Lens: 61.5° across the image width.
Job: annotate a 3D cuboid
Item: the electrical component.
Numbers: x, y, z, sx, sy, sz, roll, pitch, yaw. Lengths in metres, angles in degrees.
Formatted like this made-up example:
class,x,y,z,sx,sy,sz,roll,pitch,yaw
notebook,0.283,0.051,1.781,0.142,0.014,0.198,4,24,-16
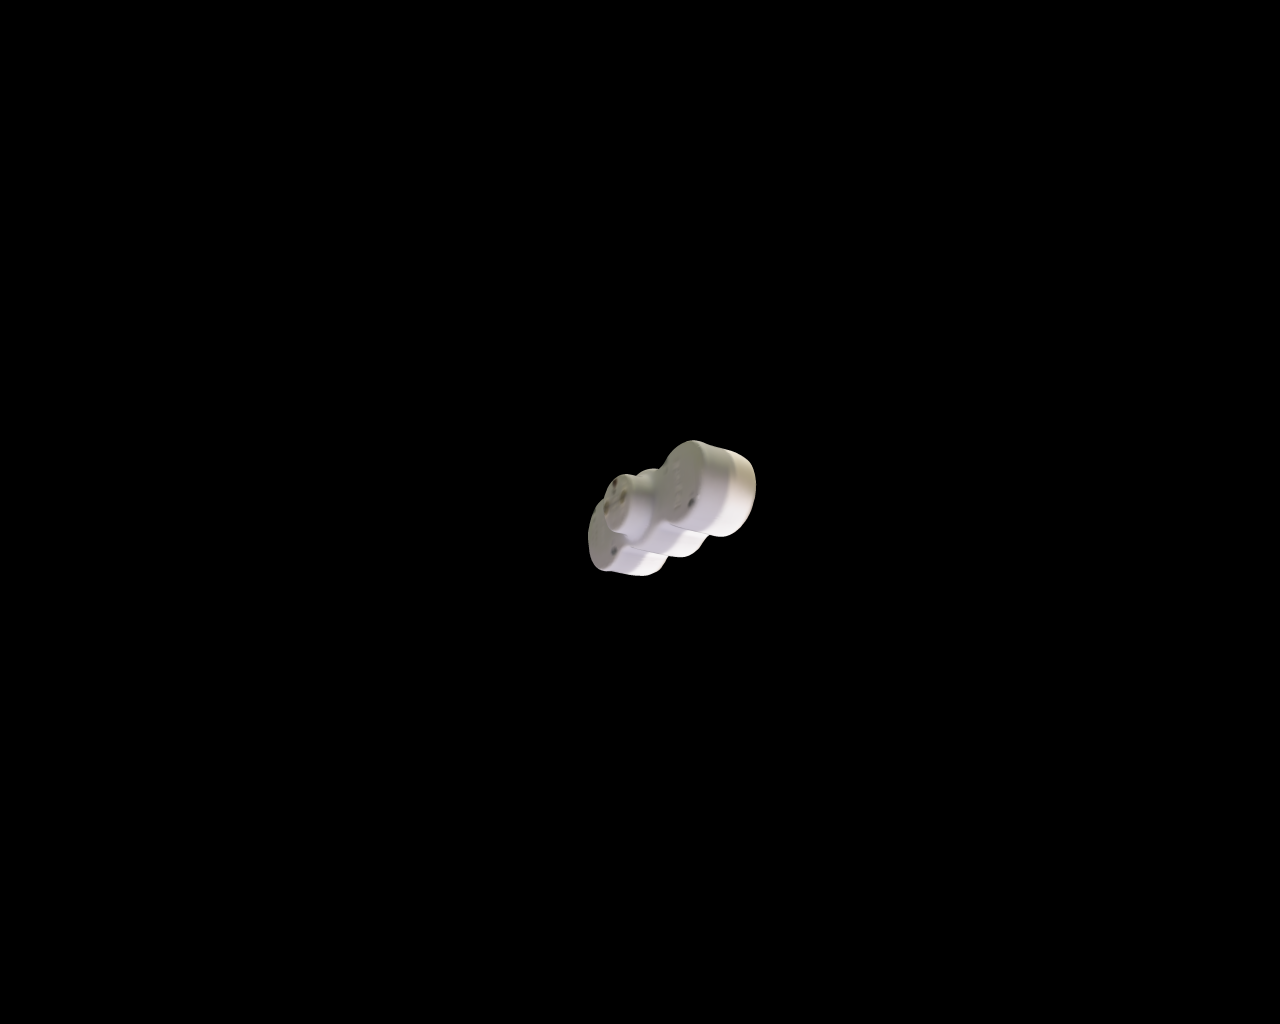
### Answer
class,x,y,z,sx,sy,sz,roll,pitch,yaw
electrical component,0.001,-0.003,0.650,0.074,0.052,0.138,13,-26,-29
